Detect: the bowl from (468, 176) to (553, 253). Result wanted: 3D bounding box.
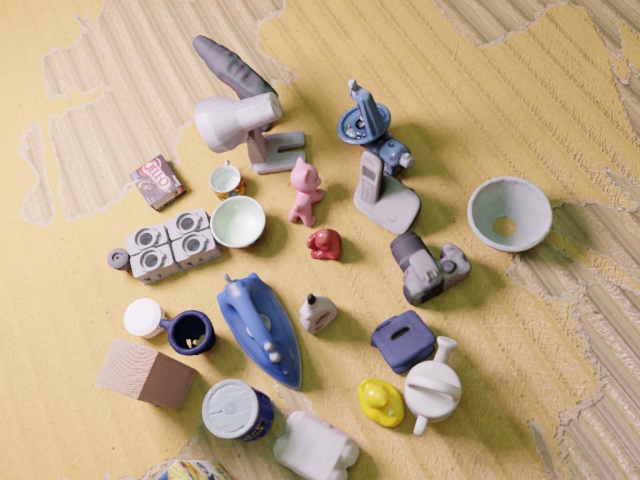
[{"bbox_3d":[0.385,-0.043,1.182,0.167,0.075,0.167,-3,68,7],"label":"bowl"}]

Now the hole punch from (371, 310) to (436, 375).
[{"bbox_3d":[0.159,0.194,1.111,0.109,0.091,0.101,-32,68,-5],"label":"hole punch"}]

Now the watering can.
[{"bbox_3d":[0.201,0.260,1.023,0.101,0.194,0.173,-3,68,7],"label":"watering can"}]

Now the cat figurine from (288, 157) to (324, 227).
[{"bbox_3d":[-0.035,-0.109,1.243,0.067,0.118,0.128,11,70,12],"label":"cat figurine"}]

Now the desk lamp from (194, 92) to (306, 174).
[{"bbox_3d":[-0.147,-0.241,1.258,0.203,0.214,0.118,-7,68,5],"label":"desk lamp"}]

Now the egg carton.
[{"bbox_3d":[-0.007,0.391,1.068,0.150,0.069,0.107,24,74,16],"label":"egg carton"}]

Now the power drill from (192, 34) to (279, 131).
[{"bbox_3d":[-0.182,-0.344,1.307,0.229,0.209,0.076,38,78,19],"label":"power drill"}]

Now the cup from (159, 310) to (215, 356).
[{"bbox_3d":[-0.263,0.194,1.168,0.117,0.095,0.092,14,71,13],"label":"cup"}]

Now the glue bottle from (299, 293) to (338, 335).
[{"bbox_3d":[-0.009,0.134,1.113,0.078,0.173,0.037,-42,69,-9],"label":"glue bottle"}]

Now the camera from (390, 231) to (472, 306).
[{"bbox_3d":[0.214,0.041,1.159,0.143,0.101,0.136,-28,67,-4],"label":"camera"}]

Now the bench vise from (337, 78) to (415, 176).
[{"bbox_3d":[0.125,-0.246,1.219,0.207,0.220,0.121,26,74,17],"label":"bench vise"}]

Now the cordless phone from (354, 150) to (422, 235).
[{"bbox_3d":[0.138,-0.101,1.179,0.147,0.185,0.094,33,77,19],"label":"cordless phone"}]

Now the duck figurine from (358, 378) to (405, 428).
[{"bbox_3d":[0.114,0.303,1.077,0.077,0.086,0.104,-41,69,-8],"label":"duck figurine"}]

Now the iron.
[{"bbox_3d":[-0.116,0.176,1.129,0.119,0.141,0.258,-33,68,-6],"label":"iron"}]

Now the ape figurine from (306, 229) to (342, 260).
[{"bbox_3d":[0.011,0.004,1.206,0.076,0.092,0.077,-44,69,-10],"label":"ape figurine"}]
